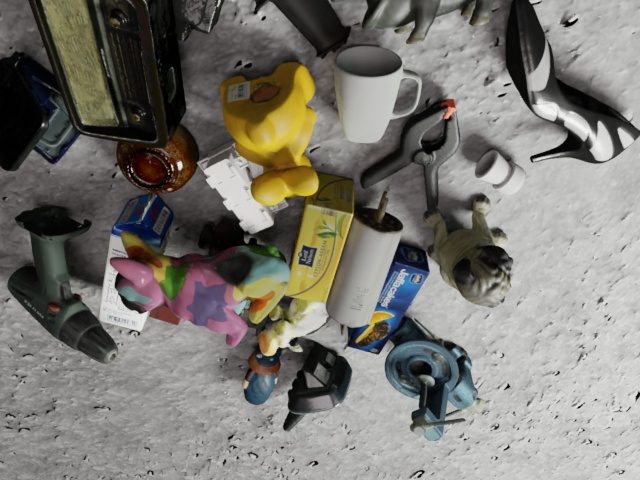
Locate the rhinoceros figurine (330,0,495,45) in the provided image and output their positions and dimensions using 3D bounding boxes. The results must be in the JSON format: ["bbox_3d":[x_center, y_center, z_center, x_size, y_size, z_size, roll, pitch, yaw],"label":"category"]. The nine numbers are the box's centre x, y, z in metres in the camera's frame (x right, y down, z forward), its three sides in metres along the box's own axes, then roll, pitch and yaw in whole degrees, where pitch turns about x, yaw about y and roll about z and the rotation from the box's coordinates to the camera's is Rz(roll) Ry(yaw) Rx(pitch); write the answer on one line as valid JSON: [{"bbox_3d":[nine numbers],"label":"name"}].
[{"bbox_3d":[0.105,-0.283,0.601,0.190,0.073,0.111,-5,126,6],"label":"rhinoceros figurine"}]

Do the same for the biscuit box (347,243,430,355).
[{"bbox_3d":[0.108,0.098,0.881,0.063,0.059,0.202,17,124,-10],"label":"biscuit box"}]

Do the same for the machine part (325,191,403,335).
[{"bbox_3d":[0.063,0.042,0.801,0.079,0.079,0.243,13,116,-7],"label":"machine part"}]

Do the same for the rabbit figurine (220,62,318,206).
[{"bbox_3d":[-0.047,-0.117,0.697,0.122,0.162,0.173,-16,142,-1],"label":"rabbit figurine"}]

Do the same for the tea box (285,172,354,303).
[{"bbox_3d":[-0.002,-0.002,0.792,0.068,0.098,0.169,13,127,-6],"label":"tea box"}]

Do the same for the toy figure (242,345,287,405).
[{"bbox_3d":[-0.107,0.239,0.993,0.058,0.064,0.154,33,124,26],"label":"toy figure"}]

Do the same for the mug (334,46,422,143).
[{"bbox_3d":[0.069,-0.179,0.681,0.110,0.081,0.107,0,137,-4],"label":"mug"}]

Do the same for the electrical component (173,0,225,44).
[{"bbox_3d":[-0.163,-0.299,0.613,0.115,0.058,0.134,20,124,-9],"label":"electrical component"}]

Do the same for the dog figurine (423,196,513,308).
[{"bbox_3d":[0.222,0.053,0.764,0.121,0.191,0.172,-25,122,19],"label":"dog figurine"}]

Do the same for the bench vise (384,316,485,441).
[{"bbox_3d":[0.187,0.245,0.886,0.129,0.241,0.223,-28,104,24],"label":"bench vise"}]

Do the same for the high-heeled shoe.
[{"bbox_3d":[0.316,-0.192,0.655,0.145,0.086,0.248,-17,127,11],"label":"high-heeled shoe"}]

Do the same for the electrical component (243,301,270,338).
[{"bbox_3d":[-0.118,0.132,0.939,0.063,0.021,0.094,11,124,-6],"label":"electrical component"}]

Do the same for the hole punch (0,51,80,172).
[{"bbox_3d":[-0.383,-0.165,0.712,0.142,0.092,0.116,-38,85,28],"label":"hole punch"}]

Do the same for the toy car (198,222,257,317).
[{"bbox_3d":[-0.157,0.057,0.867,0.089,0.053,0.202,16,119,3],"label":"toy car"}]

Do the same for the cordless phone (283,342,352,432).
[{"bbox_3d":[-0.027,0.290,0.961,0.089,0.146,0.184,34,108,1],"label":"cordless phone"}]

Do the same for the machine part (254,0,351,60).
[{"bbox_3d":[-0.024,-0.278,0.634,0.084,0.039,0.138,-41,113,18],"label":"machine part"}]

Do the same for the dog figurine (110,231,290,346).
[{"bbox_3d":[-0.175,0.046,0.751,0.219,0.109,0.191,33,113,-25],"label":"dog figurine"}]

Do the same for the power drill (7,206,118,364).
[{"bbox_3d":[-0.393,0.062,0.829,0.232,0.086,0.207,24,125,25],"label":"power drill"}]

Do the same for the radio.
[{"bbox_3d":[-0.235,-0.213,0.621,0.131,0.073,0.229,13,146,1],"label":"radio"}]

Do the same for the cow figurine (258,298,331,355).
[{"bbox_3d":[-0.034,0.135,0.910,0.098,0.068,0.167,13,129,-36],"label":"cow figurine"}]
